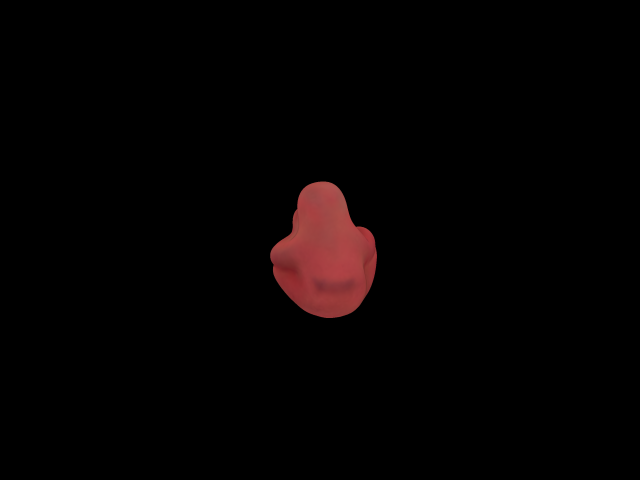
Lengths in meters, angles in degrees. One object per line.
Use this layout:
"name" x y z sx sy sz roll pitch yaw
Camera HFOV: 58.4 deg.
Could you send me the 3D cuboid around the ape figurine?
"ape figurine" 0.004 0.001 0.400 0.078 0.092 0.076 -2 31 -3
